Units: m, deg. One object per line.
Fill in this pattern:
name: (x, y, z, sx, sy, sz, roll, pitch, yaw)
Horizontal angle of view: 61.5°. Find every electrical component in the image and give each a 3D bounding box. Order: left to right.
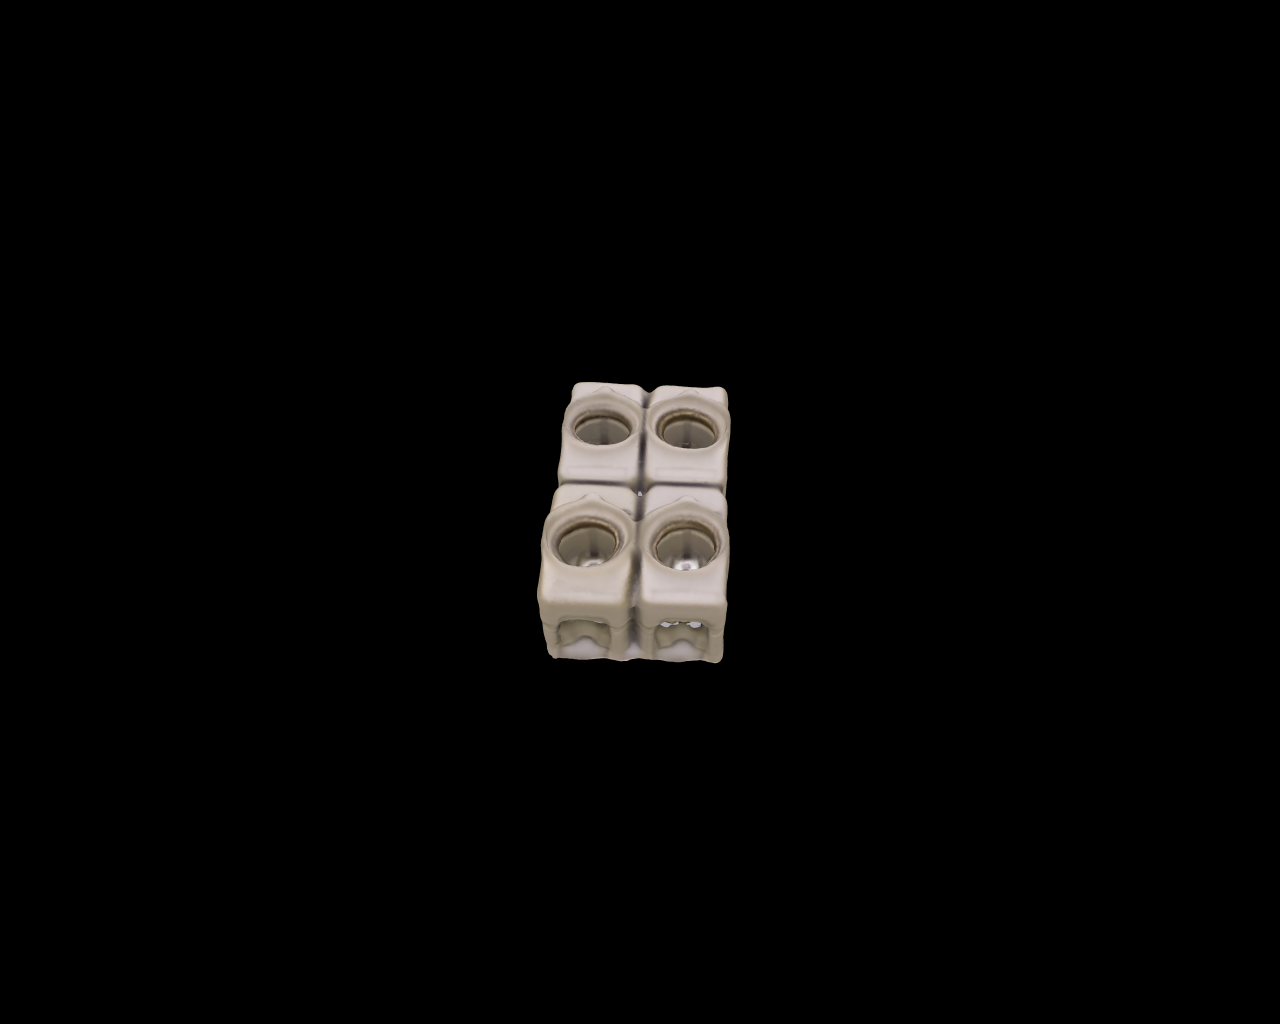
electrical component: (0.001, -0.003, 0.650, 0.105, 0.186, 0.060, 2, -43, 2)
